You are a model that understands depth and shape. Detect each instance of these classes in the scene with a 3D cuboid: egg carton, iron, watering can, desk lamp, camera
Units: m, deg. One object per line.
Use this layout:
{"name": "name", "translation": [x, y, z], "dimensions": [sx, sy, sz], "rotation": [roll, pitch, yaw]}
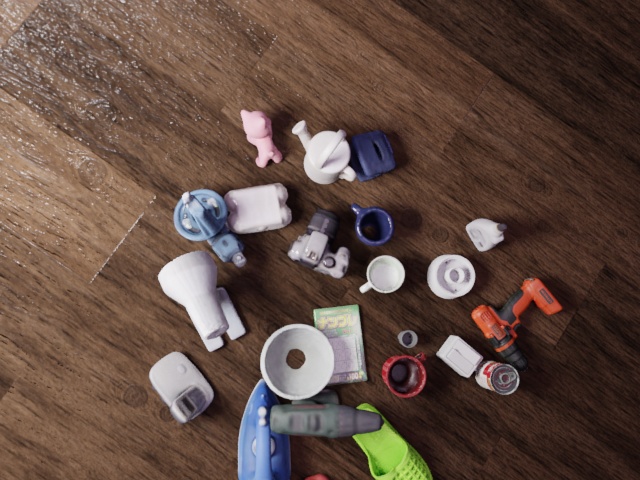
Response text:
{"name": "egg carton", "translation": [-0.144, -0.072, 1.334], "dimensions": [0.150, 0.069, 0.107], "rotation": [-11, 85, -7]}
{"name": "iron", "translation": [-0.123, 0.441, 1.243], "dimensions": [0.118, 0.141, 0.258], "rotation": [-2, 84, -6]}
{"name": "watering can", "translation": [0.012, -0.199, 1.301], "dimensions": [0.173, 0.194, 0.101], "rotation": [18, 82, -3]}
{"name": "desk lamp", "translation": [-0.245, 0.134, 1.228], "dimensions": [0.118, 0.213, 0.203], "rotation": [-29, 87, -8]}
{"name": "camera", "translation": [0.012, 0.005, 1.326], "dimensions": [0.143, 0.100, 0.137], "rotation": [23, 82, -3]}

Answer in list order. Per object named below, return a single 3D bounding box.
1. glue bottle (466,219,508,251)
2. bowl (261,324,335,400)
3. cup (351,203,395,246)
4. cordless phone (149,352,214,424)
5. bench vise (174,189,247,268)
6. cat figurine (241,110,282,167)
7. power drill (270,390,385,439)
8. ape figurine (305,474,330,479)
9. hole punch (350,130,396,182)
{"name": "glue bottle", "translation": [0.396, -0.019, 1.330], "dimensions": [0.037, 0.173, 0.078], "rotation": [-28, 87, -8]}
{"name": "bowl", "translation": [-0.052, 0.273, 1.302], "dimensions": [0.167, 0.074, 0.167], "rotation": [1, 84, -6]}
{"name": "cup", "translation": [0.112, -0.035, 1.343], "dimensions": [0.118, 0.095, 0.092], "rotation": [43, 82, 0]}
{"name": "cordless phone", "translation": [-0.303, 0.318, 1.216], "dimensions": [0.094, 0.185, 0.147], "rotation": [-42, 89, -8]}
{"name": "bench vise", "translation": [-0.230, -0.039, 1.246], "dimensions": [0.207, 0.219, 0.121], "rotation": [32, 82, -1]}
{"name": "cat figurine", "translation": [-0.135, -0.244, 1.330], "dimensions": [0.067, 0.117, 0.128], "rotation": [-24, 86, -8]}
{"name": "power drill", "translation": [0.008, 0.374, 1.229], "dimensions": [0.229, 0.208, 0.076], "rotation": [0, 83, -6]}
{"name": "ape figurine", "translation": [-0.004, 0.564, 1.266], "dimensions": [0.076, 0.092, 0.078], "rotation": [-40, 88, -8]}
{"name": "hole punch", "translation": [0.126, -0.207, 1.366], "dimensions": [0.101, 0.091, 0.109], "rotation": [-22, 86, -7]}
